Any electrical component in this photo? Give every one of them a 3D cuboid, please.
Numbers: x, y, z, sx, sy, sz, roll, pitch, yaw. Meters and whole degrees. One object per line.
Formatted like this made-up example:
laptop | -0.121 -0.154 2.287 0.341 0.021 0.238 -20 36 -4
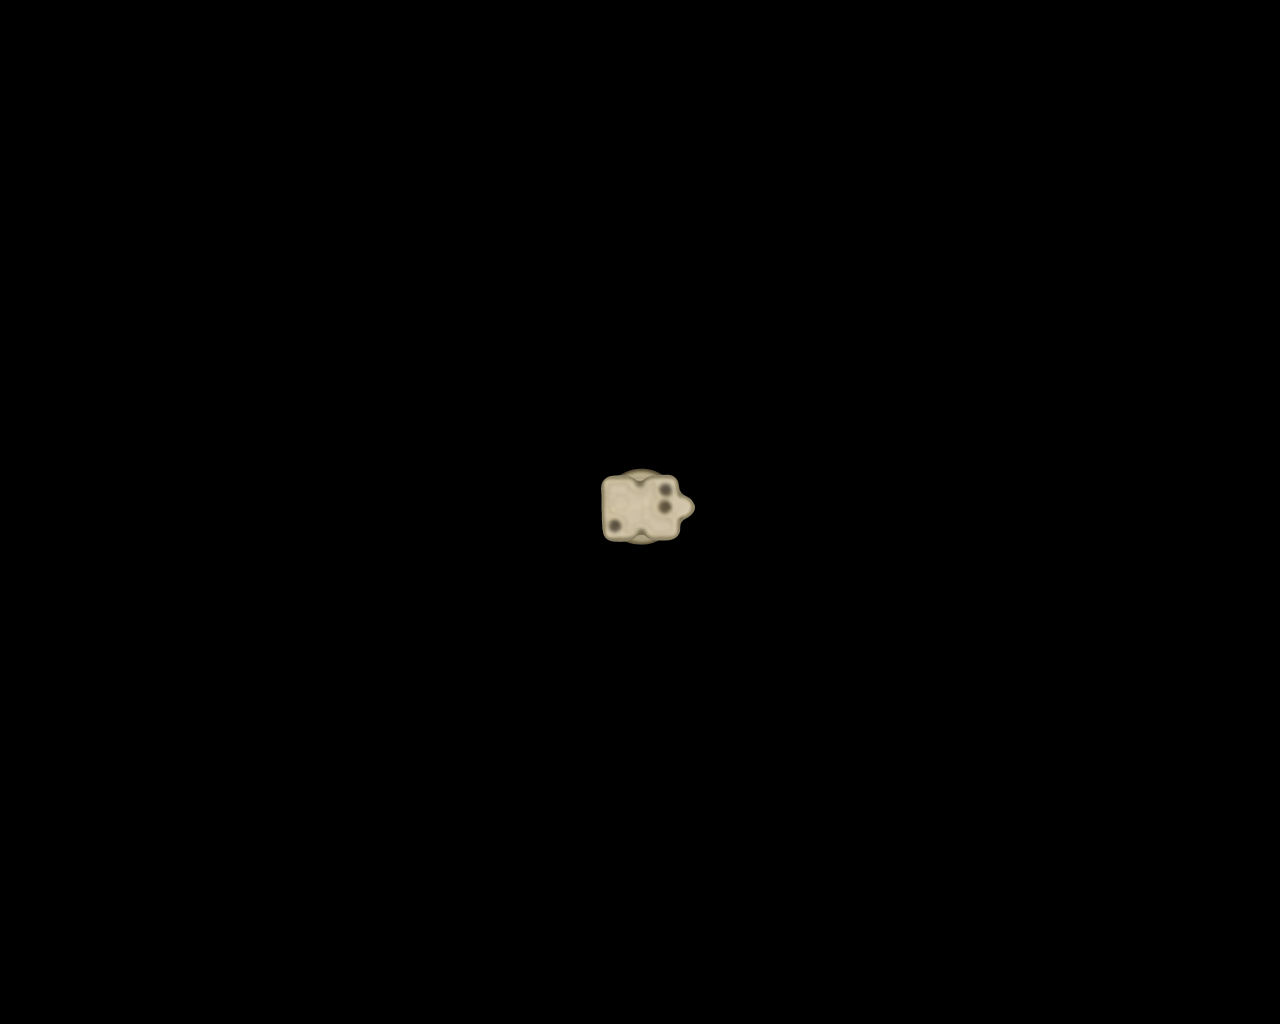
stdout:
electrical component | 0.001 -0.003 0.650 0.066 0.048 0.055 0 0 0
